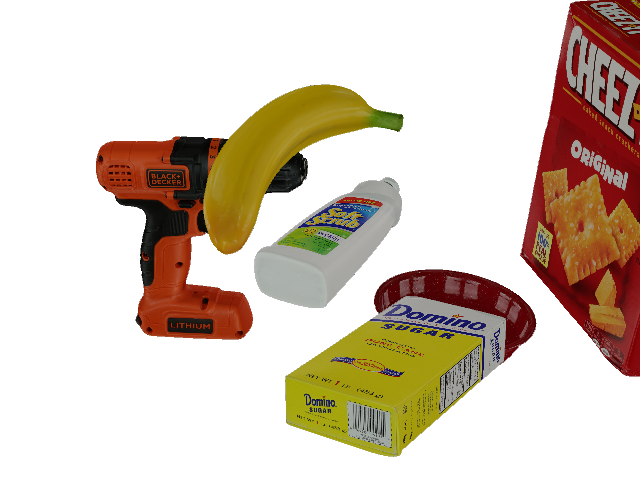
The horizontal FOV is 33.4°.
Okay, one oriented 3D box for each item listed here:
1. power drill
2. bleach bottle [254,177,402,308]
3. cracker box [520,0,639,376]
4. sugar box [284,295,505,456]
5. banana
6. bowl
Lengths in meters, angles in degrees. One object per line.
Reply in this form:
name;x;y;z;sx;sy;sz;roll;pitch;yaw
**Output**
power drill;-0.102;-0.004;0.957;0.184;0.188;0.057;2;26;7
bleach bottle;0.025;-0.012;1.321;0.103;0.068;0.250;14;36;25
cracker box;0.216;-0.038;0.741;0.072;0.214;0.164;-7;34;-16
sugar box;0.061;0.094;0.797;0.093;0.048;0.175;12;26;31
banana;-0.023;-0.058;0.681;0.070;0.037;0.197;25;42;25
bowl;0.131;0.090;1.071;0.162;0.055;0.162;5;27;-3
